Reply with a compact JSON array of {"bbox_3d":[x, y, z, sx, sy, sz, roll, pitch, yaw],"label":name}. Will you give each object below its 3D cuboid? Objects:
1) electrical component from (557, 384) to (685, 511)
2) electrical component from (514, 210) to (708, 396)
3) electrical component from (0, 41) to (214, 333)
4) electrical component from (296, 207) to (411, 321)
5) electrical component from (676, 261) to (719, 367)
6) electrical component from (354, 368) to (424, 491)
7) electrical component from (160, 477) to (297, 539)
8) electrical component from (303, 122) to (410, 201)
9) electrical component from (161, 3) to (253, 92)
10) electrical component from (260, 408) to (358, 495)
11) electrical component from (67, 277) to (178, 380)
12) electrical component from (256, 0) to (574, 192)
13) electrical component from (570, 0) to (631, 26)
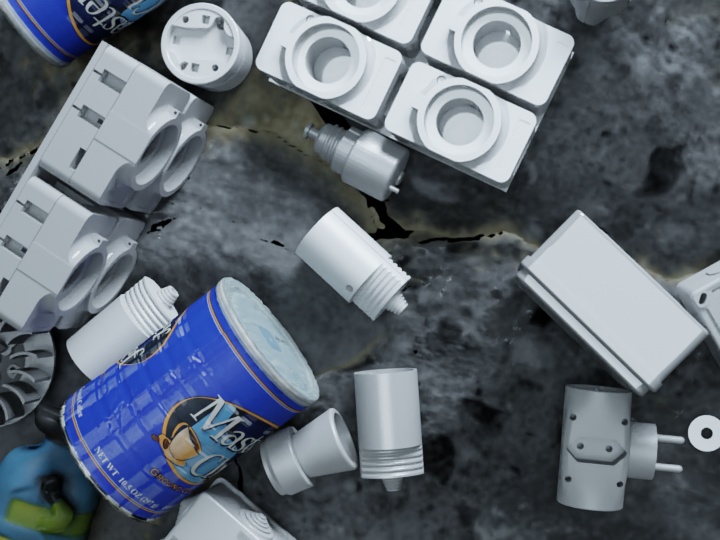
[{"bbox_3d":[0.172,0.118,0.708,0.079,0.043,0.077,5,90,8],"label":"electrical component"},{"bbox_3d":[0.154,0.021,0.679,0.109,0.109,0.056,45,93,7],"label":"electrical component"},{"bbox_3d":[-0.178,-0.049,0.731,0.060,0.105,0.186,32,94,8],"label":"electrical component"},{"bbox_3d":[0.000,0.000,0.735,0.081,0.043,0.043,43,95,6],"label":"electrical component"},{"bbox_3d":[0.255,0.038,0.691,0.062,0.061,0.096,-30,93,7],"label":"electrical component"},{"bbox_3d":[0.020,0.109,0.731,0.043,0.043,0.081,-4,89,8],"label":"electrical component"},{"bbox_3d":[-0.096,0.207,0.744,0.100,0.048,0.099,39,94,8],"label":"electrical component"},{"bbox_3d":[-0.003,-0.079,0.738,0.078,0.040,0.040,28,93,8],"label":"electrical component"},{"bbox_3d":[-0.105,-0.153,0.750,0.055,0.047,0.055,0,89,9],"label":"electrical component"},{"bbox_3d":[-0.035,0.125,0.738,0.055,0.045,0.045,-24,86,8],"label":"electrical component"},{"bbox_3d":[-0.162,0.040,0.759,0.081,0.043,0.043,-39,84,6],"label":"electrical component"},{"bbox_3d":[0.037,-0.141,0.723,0.186,0.060,0.105,26,93,8],"label":"electrical component"},{"bbox_3d":[0.156,-0.185,0.694,0.043,0.081,0.043,0,91,9],"label":"electrical component"}]
